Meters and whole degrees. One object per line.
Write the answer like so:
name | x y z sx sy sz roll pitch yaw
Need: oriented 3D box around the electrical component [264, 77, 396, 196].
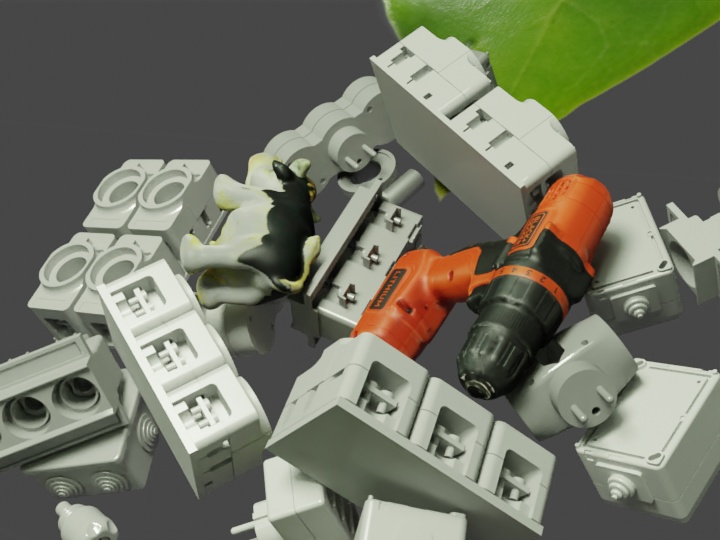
electrical component | -0.013 -0.110 0.946 0.138 0.052 0.074 -36 43 -10

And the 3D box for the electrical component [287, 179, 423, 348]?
electrical component | 0.000 0.000 0.858 0.063 0.078 0.121 23 59 15

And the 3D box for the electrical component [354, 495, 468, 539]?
electrical component | 0.024 0.188 0.648 0.062 0.096 0.061 11 52 0

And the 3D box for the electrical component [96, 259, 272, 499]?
electrical component | -0.128 0.077 0.790 0.062 0.089 0.150 -26 63 -18

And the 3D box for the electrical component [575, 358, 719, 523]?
electrical component | 0.182 0.111 0.660 0.062 0.061 0.096 5 44 48

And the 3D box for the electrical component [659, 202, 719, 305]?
electrical component | 0.255 -0.016 0.765 0.064 0.042 0.081 -25 43 -3

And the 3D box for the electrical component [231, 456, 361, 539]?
electrical component | -0.046 0.166 0.707 0.076 0.083 0.047 -20 43 8

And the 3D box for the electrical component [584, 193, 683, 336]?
electrical component | 0.188 0.005 0.763 0.062 0.061 0.096 -18 44 10

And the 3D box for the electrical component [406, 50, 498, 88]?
electrical component | 0.081 -0.161 0.976 0.096 0.061 0.061 24 62 40

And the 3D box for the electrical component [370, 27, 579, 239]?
electrical component | 0.096 -0.102 0.853 0.060 0.105 0.186 -37 55 -9

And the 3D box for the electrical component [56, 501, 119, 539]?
electrical component | -0.207 0.191 0.800 0.061 0.035 0.035 25 63 43

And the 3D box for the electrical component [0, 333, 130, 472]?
electrical component | -0.245 0.097 0.811 0.121 0.078 0.063 -21 21 6

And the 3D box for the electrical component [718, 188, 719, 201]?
electrical component | 0.297 -0.063 0.787 0.055 0.045 0.045 -41 44 -13

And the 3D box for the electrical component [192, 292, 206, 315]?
electrical component | -0.158 0.039 0.920 0.046 0.040 0.040 -1 48 34

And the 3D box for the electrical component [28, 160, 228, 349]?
electrical component | -0.209 -0.021 0.986 0.105 0.060 0.186 4 51 29

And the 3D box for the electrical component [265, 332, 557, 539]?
electrical component | 0.033 0.109 0.659 0.089 0.150 0.061 -38 23 49

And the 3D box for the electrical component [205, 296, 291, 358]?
electrical component | -0.074 0.010 0.894 0.074 0.052 0.138 -7 46 20

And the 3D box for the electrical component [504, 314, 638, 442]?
electrical component | 0.132 0.072 0.655 0.077 0.043 0.079 -37 15 2

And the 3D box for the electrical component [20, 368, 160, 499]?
electrical component | -0.207 0.130 0.847 0.100 0.048 0.099 -10 45 18
